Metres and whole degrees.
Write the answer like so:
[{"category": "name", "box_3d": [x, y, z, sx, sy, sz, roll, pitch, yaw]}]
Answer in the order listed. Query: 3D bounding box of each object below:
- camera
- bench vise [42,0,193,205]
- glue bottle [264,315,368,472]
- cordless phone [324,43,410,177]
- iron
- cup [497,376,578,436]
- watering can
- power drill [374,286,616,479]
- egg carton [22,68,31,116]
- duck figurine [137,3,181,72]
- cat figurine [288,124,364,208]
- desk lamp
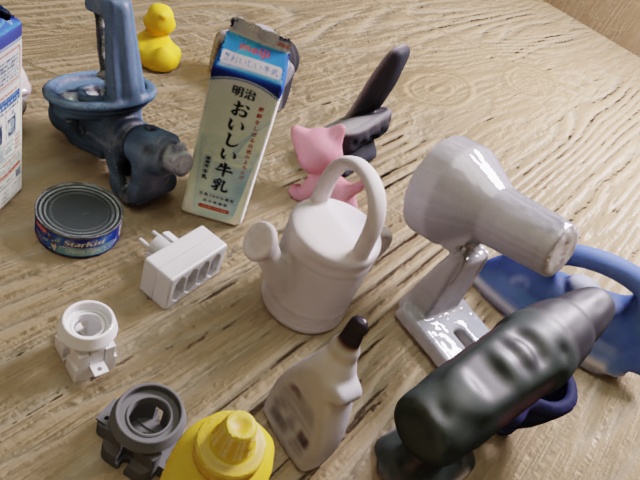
[{"category": "camera", "box_3d": [-0.085, -0.291, 0.931, 0.143, 0.101, 0.137, 44, 43, 21]}, {"category": "bench vise", "box_3d": [-0.210, -0.165, 0.638, 0.207, 0.219, 0.121, 27, 40, 2]}, {"category": "glue bottle", "box_3d": [0.004, 0.120, 0.475, 0.037, 0.173, 0.078, -13, 53, -37]}, {"category": "cordless phone", "box_3d": [0.060, -0.199, 0.841, 0.094, 0.185, 0.148, 33, 40, 10]}, {"category": "iron", "box_3d": [0.332, 0.062, 0.732, 0.258, 0.141, 0.119, 29, 40, 4]}, {"category": "cup", "box_3d": [0.194, 0.166, 0.584, 0.091, 0.095, 0.118, 37, 41, 13]}, {"category": "watering can", "box_3d": [0.007, 0.004, 0.586, 0.100, 0.194, 0.173, 40, 42, 17]}, {"category": "power drill", "box_3d": [0.138, 0.139, 0.496, 0.230, 0.208, 0.075, -18, 56, -39]}, {"category": "egg carton", "box_3d": [-0.419, -0.177, 0.660, 0.151, 0.069, 0.107, 5, 44, -23]}, {"category": "duck figurine", "box_3d": [-0.251, -0.321, 0.890, 0.078, 0.086, 0.104, -1, 46, -27]}, {"category": "cat figurine", "box_3d": [0.011, -0.094, 0.754, 0.067, 0.117, 0.127, -23, 59, -42]}, {"category": "desk lamp", "box_3d": [0.171, 0.020, 0.638, 0.118, 0.213, 0.202, -15, 54, -38]}]
